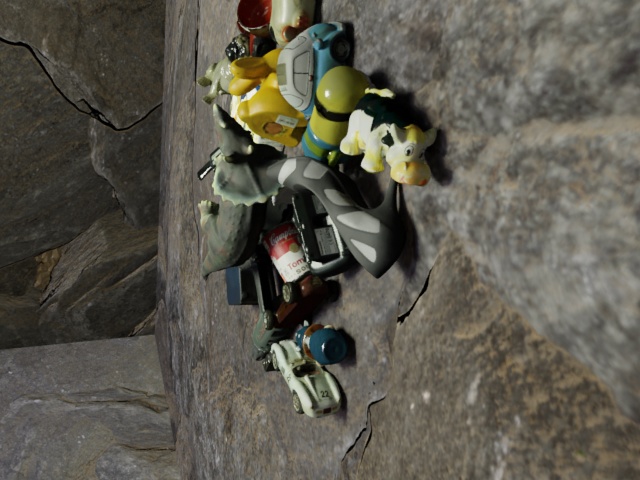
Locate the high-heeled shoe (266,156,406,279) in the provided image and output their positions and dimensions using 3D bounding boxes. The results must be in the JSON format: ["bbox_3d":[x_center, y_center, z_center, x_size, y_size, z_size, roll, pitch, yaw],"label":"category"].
[{"bbox_3d":[0.010,-0.033,0.744,0.249,0.086,0.145,9,80,36],"label":"high-heeled shoe"}]

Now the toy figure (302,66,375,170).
[{"bbox_3d":[0.021,-0.165,0.777,0.082,0.089,0.180,40,136,9],"label":"toy figure"}]

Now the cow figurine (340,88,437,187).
[{"bbox_3d":[0.091,-0.127,0.655,0.167,0.068,0.098,48,129,55],"label":"cow figurine"}]

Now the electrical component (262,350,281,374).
[{"bbox_3d":[-0.085,0.247,1.092,0.094,0.063,0.021,112,147,-45],"label":"electrical component"}]

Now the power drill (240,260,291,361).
[{"bbox_3d":[-0.124,0.135,1.156,0.232,0.086,0.207,129,138,-55],"label":"power drill"}]

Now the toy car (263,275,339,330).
[{"bbox_3d":[-0.040,0.112,0.946,0.202,0.089,0.053,127,134,-57],"label":"toy car"}]

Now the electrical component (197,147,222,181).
[{"bbox_3d":[-0.218,-0.170,1.202,0.119,0.047,0.075,-44,38,14],"label":"electrical component"}]

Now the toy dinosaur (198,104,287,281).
[{"bbox_3d":[-0.149,-0.036,0.948,0.192,0.131,0.404,-104,26,-57],"label":"toy dinosaur"}]

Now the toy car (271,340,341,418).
[{"bbox_3d":[-0.028,0.234,0.944,0.202,0.073,0.056,-132,42,-56],"label":"toy car"}]

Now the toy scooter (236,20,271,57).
[{"bbox_3d":[-0.137,-0.484,1.145,0.135,0.075,0.183,-123,34,-50],"label":"toy scooter"}]

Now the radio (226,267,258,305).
[{"bbox_3d":[-0.180,0.043,1.290,0.131,0.073,0.229,173,93,-66],"label":"radio"}]

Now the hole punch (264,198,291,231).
[{"bbox_3d":[-0.113,-0.087,1.099,0.142,0.116,0.092,-62,2,45],"label":"hole punch"}]

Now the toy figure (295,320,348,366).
[{"bbox_3d":[-0.001,0.174,0.898,0.057,0.064,0.154,49,164,-11],"label":"toy figure"}]

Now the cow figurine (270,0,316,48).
[{"bbox_3d":[-0.050,-0.436,0.940,0.127,0.085,0.194,23,114,58],"label":"cow figurine"}]

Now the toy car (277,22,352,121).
[{"bbox_3d":[-0.017,-0.262,0.847,0.109,0.103,0.161,-145,58,-63],"label":"toy car"}]

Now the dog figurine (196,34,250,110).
[{"bbox_3d":[-0.208,-0.429,1.309,0.190,0.121,0.172,-54,44,34],"label":"dog figurine"}]

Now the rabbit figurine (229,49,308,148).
[{"bbox_3d":[-0.084,-0.273,0.975,0.122,0.162,0.173,117,163,-69],"label":"rabbit figurine"}]

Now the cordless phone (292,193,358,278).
[{"bbox_3d":[-0.001,-0.002,0.883,0.184,0.089,0.146,116,140,-70],"label":"cordless phone"}]
